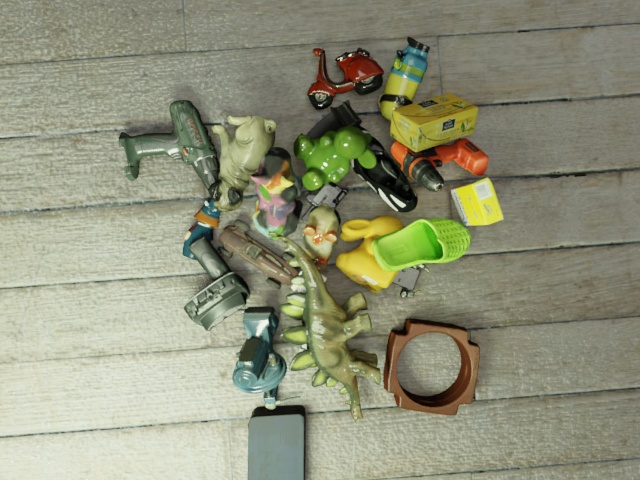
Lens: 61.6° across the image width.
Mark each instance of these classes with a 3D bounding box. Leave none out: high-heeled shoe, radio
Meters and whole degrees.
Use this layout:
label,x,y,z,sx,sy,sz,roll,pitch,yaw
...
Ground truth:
label,x,y,z,sx,sy,sz,roll,pitch,yaw
high-heeled shoe,0.131,-0.167,1.199,0.086,0.145,0.248,-35,93,-1
radio,-0.099,0.504,1.240,0.131,0.073,0.229,0,89,0

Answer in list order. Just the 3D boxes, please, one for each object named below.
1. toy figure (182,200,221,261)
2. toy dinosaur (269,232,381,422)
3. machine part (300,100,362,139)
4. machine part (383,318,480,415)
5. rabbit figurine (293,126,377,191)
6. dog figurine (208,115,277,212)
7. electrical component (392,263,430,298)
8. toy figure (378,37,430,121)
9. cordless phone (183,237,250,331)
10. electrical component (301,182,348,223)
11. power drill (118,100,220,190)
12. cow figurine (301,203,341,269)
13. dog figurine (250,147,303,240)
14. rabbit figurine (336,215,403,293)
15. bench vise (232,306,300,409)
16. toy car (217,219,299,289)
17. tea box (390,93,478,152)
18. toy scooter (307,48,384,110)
label,x,y,z,sx,sy,sz,roll,pitch,yaw
toy figure,-0.269,-0.029,1.236,0.058,0.064,0.154,22,89,26
toy dinosaur,0.014,0.189,1.157,0.199,0.105,0.470,-14,103,0
machine part,0.024,-0.256,1.235,0.139,0.039,0.084,-33,70,11
machine part,0.253,0.287,1.236,0.201,0.087,0.201,8,89,-1
rabbit figurine,0.049,-0.183,1.148,0.159,0.170,0.121,-5,81,-31
dog figurine,-0.163,-0.162,1.171,0.121,0.172,0.190,8,75,-37
electrical component,0.206,0.083,1.252,0.078,0.045,0.102,27,90,-3
toy figure,0.188,-0.357,1.210,0.082,0.089,0.180,24,112,2
cordless phone,-0.259,0.097,1.209,0.146,0.089,0.184,-35,101,-1
electrical component,0.002,-0.087,1.247,0.075,0.048,0.119,42,88,0
power drill,-0.342,-0.192,1.226,0.207,0.086,0.232,-13,92,4
cow figurine,-0.002,-0.004,1.186,0.086,0.194,0.127,16,52,2
dog figurine,-0.096,-0.096,1.161,0.109,0.219,0.191,9,90,2
rabbit figurine,0.119,0.014,1.232,0.162,0.122,0.173,30,76,8
bench vise,-0.128,0.272,1.204,0.129,0.224,0.240,-9,121,4
toy car,-0.143,0.035,1.245,0.202,0.053,0.089,35,87,0
tea box,0.252,-0.262,1.190,0.170,0.098,0.068,-23,134,-24
toy scooter,0.049,-0.388,1.233,0.184,0.075,0.135,-18,90,4
